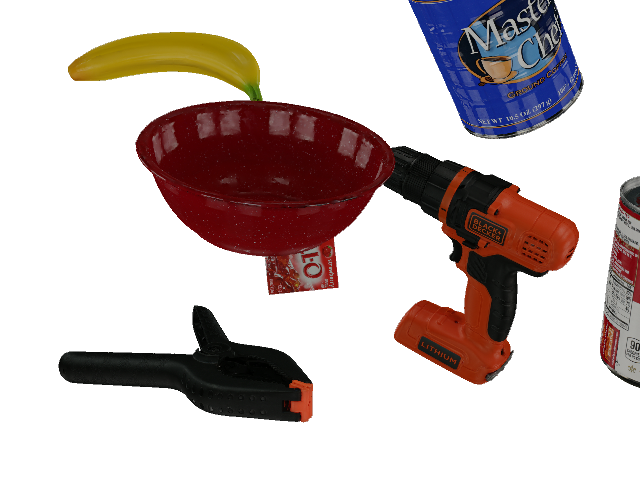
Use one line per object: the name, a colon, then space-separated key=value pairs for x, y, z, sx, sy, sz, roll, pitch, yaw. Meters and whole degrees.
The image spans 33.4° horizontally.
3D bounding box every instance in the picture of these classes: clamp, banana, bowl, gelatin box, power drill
clamp: x=-0.085 y=0.101 z=0.877 sx=0.210 sy=0.036 sz=0.164 roll=11 pitch=20 yaw=31
banana: x=-0.136 y=-0.165 z=0.986 sx=0.198 sy=0.037 sz=0.069 roll=9 pitch=45 yaw=18
bowl: x=-0.035 y=-0.035 z=0.676 sx=0.162 sy=0.055 sz=0.162 roll=4 pitch=28 yaw=-2
gelatin box: x=-0.022 y=0.009 z=1.087 sx=0.073 sy=0.089 sz=0.030 roll=-6 pitch=28 yaw=-1
power drill: x=0.118 y=0.022 z=0.932 sx=0.185 sy=0.188 sz=0.057 roll=29 pitch=43 yaw=24

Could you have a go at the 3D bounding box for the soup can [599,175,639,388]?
soup can: x=0.190 y=0.023 z=0.575 sx=0.068 sy=0.102 sz=0.068 roll=0 pitch=25 yaw=0

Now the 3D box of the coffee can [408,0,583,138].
coffee can: x=0.133 y=-0.165 z=0.825 sx=0.103 sy=0.140 sz=0.103 roll=-21 pitch=34 yaw=14
